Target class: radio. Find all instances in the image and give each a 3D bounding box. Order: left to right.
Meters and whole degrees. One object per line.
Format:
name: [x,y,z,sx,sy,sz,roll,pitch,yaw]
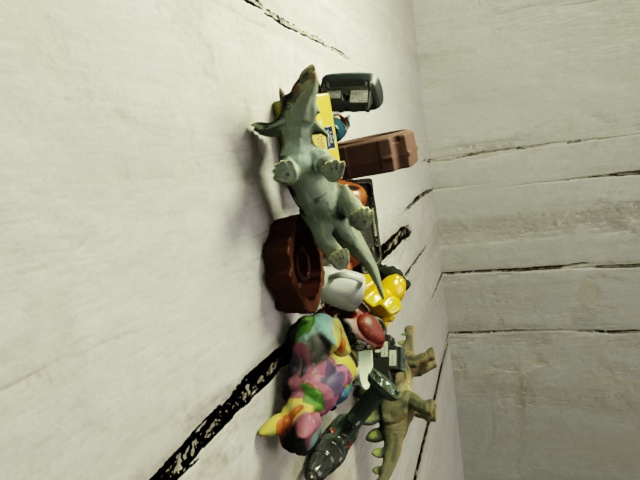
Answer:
radio: [0.088,-0.034,1.309,0.131,0.073,0.229,-21,107,-59]

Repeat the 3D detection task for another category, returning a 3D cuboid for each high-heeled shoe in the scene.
high-heeled shoe: [0.200,0.121,1.471,0.086,0.145,0.248,-59,154,-8]

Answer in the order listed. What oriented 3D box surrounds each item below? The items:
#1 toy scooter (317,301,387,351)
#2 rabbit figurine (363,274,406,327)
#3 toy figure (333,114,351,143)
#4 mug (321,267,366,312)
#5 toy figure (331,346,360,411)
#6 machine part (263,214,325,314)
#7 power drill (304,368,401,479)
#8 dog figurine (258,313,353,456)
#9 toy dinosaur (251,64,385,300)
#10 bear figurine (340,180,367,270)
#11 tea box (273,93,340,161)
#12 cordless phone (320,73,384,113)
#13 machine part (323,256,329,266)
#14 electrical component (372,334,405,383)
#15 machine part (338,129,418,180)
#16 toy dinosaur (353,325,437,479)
toy scooter: [0.060,0.170,1.154,0.184,0.075,0.135,52,31,11]
rabbit figurine: [0.150,0.150,1.283,0.173,0.122,0.162,-35,145,-46]
toy figure: [0.040,-0.268,1.280,0.058,0.064,0.154,42,23,-5]
mug: [0.032,0.091,1.073,0.109,0.107,0.081,139,-37,-62]
toy figure: [0.030,0.274,1.088,0.180,0.082,0.089,-37,122,-65]
machine part: [-0.045,0.044,0.970,0.179,0.056,0.179,-7,90,-70]
power drill: [0.065,0.355,1.038,0.207,0.086,0.232,-57,167,4]
dog figurine: [-0.026,0.245,0.905,0.219,0.109,0.191,-42,125,-63]
toy dinosaur: [0.001,-0.083,0.926,0.192,0.131,0.404,-111,178,-60]
bear figurine: [0.040,-0.029,1.180,0.120,0.132,0.195,-51,151,-61]
tea box: [-0.022,-0.188,1.029,0.098,0.068,0.169,-24,108,-45]
cordless phone: [0.092,-0.348,1.310,0.184,0.147,0.088,-18,111,-68]
machine part: [-0.002,-0.003,1.096,0.084,0.039,0.138,-29,127,-33]
electrical component: [0.139,0.290,1.308,0.058,0.134,0.115,42,48,-61]
machine part: [0.127,-0.208,1.295,0.201,0.201,0.087,-43,123,-65]
toy dinosaur: [0.187,0.400,1.319,0.471,0.199,0.104,-76,154,-43]
